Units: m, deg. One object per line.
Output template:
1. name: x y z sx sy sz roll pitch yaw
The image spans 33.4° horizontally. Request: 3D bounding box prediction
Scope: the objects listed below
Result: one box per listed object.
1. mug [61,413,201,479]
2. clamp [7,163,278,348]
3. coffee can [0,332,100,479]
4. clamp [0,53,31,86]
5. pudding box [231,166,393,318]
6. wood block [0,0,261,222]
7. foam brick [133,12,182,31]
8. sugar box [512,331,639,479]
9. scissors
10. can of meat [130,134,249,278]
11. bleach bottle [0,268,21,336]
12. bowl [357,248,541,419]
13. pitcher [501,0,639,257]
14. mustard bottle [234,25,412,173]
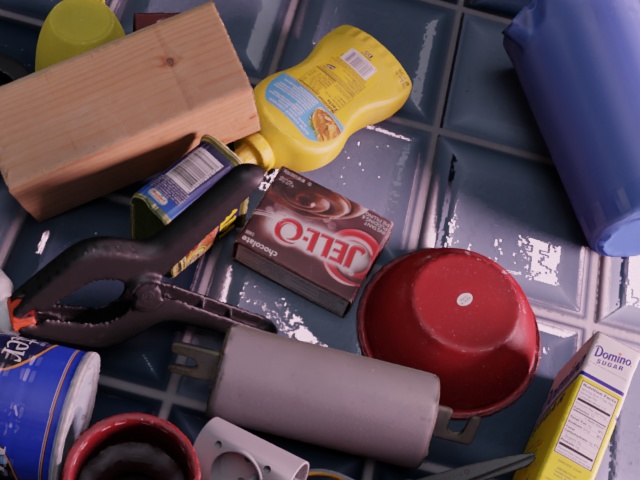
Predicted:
1. mug: -0.125 0.188 0.753 0.117 0.082 0.093 41 61 15
2. clamp: -0.129 0.023 0.806 0.209 0.165 0.036 -7 33 -18
3. coffee can: -0.240 0.115 0.764 0.140 0.103 0.102 13 58 -2
4. clamp: -0.323 -0.146 0.946 0.171 0.039 0.120 43 62 16
5. pudding box: -0.006 0.001 0.913 0.113 0.039 0.090 26 58 6
6. wood block: -0.163 -0.104 0.881 0.206 0.090 0.091 -23 75 -4
7. foam brick: -0.143 -0.165 0.982 0.053 0.051 0.078 -4 60 -13
8. sugar box: 0.184 0.163 0.817 0.048 0.093 0.176 26 58 4
9. scissors: 0.057 0.205 0.779 0.202 0.016 0.096 -3 67 11
10. can of meat: -0.108 -0.025 0.875 0.057 0.102 0.083 42 63 14
11. bleach bottle: -0.336 0.002 0.822 0.251 0.102 0.068 32 104 8
12. bowl: 0.114 0.064 0.887 0.162 0.055 0.162 5 58 -8
13. pitcher: 0.274 -0.111 0.986 0.149 0.145 0.243 -19 64 11
14. mustard bottle: -0.011 -0.116 0.972 0.096 0.058 0.191 45 62 11
